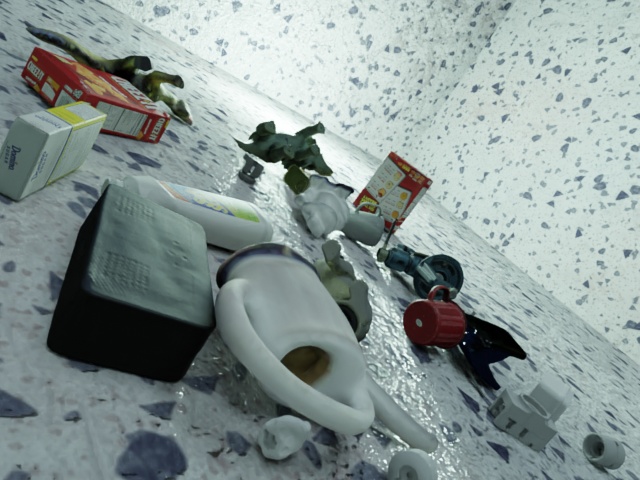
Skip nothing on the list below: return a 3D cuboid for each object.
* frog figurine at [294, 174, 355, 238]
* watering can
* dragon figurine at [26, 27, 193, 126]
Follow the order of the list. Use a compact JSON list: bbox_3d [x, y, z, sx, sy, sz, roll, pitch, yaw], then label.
[{"bbox_3d":[0.004,-0.060,1.192,0.136,0.121,0.163,35,49,-29],"label":"frog figurine"},{"bbox_3d":[0.002,0.126,0.582,0.342,0.103,0.229,39,12,-41],"label":"watering can"},{"bbox_3d":[-0.470,-0.382,1.213,0.407,0.122,0.245,26,0,-32],"label":"dragon figurine"}]
